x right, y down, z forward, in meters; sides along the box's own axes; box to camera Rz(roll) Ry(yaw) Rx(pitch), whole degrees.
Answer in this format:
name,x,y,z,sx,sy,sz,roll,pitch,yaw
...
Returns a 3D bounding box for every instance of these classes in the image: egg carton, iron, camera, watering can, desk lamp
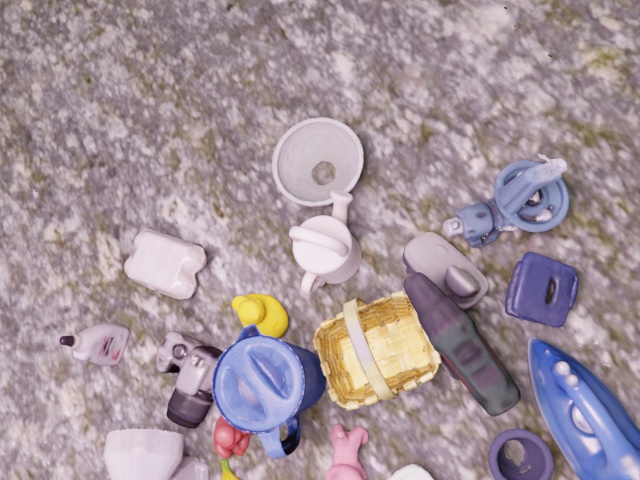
name,x,y,z,sx,sy,sz,roll,pitch,yaw
egg carton,-0.288,0.045,1.067,0.150,0.069,0.107,17,82,15
iron,0.393,0.254,0.846,0.118,0.141,0.258,-32,74,4
camera,-0.229,0.246,0.996,0.143,0.101,0.137,23,83,15
watering can,0.007,0.003,0.951,0.100,0.194,0.173,-2,78,12
desk lamp,-0.258,0.396,0.910,0.117,0.214,0.203,-7,77,10

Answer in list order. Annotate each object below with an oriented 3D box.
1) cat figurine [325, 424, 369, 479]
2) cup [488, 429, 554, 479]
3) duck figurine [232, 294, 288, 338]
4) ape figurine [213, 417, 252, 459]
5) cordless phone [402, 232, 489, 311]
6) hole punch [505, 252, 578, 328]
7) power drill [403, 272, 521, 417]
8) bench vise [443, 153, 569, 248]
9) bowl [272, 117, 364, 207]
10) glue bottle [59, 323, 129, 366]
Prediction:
name,x,y,z,sx,sy,sz,roll,pitch,yaw
cat figurine,0.038,0.364,0.907,0.067,0.118,0.128,-3,77,11
cup,0.298,0.344,0.870,0.091,0.095,0.118,7,80,13
duck figurine,-0.109,0.131,1.004,0.104,0.086,0.077,32,86,16
ape figurine,-0.151,0.329,0.966,0.078,0.092,0.076,-29,74,5
cordless phone,0.197,0.043,0.909,0.147,0.185,0.094,42,89,17
hole punch,0.358,0.080,0.917,0.101,0.091,0.109,14,81,14
power drill,0.207,0.156,0.870,0.075,0.209,0.229,-38,73,2
bench vise,0.302,-0.051,0.889,0.207,0.220,0.121,-39,73,1
bowl,0.001,-0.133,1.044,0.167,0.075,0.167,-2,78,11
glue bottle,-0.401,0.182,1.007,0.037,0.173,0.078,10,80,14
